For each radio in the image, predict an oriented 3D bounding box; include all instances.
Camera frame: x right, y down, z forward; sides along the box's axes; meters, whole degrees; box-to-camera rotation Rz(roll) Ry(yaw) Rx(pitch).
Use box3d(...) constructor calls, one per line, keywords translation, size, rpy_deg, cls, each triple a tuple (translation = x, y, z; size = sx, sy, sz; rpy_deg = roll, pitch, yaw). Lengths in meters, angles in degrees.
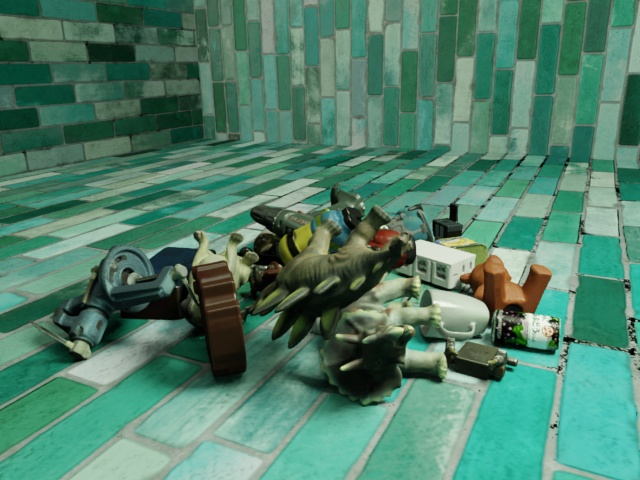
box3d(translation=(-0.305, 0.084, 1.110), size=(0.131, 0.073, 0.230), rpy_deg=(2, 20, 8), cls="radio")

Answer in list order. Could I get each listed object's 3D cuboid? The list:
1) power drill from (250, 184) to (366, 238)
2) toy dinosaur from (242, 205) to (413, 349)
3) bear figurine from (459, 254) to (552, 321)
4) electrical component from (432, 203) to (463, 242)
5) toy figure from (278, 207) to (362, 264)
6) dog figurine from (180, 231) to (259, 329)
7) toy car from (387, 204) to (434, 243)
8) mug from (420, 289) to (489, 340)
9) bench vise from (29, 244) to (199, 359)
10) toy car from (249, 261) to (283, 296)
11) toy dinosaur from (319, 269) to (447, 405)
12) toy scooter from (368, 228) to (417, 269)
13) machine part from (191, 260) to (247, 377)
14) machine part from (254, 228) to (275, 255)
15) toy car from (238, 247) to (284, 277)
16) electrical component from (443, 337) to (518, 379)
box3d(translation=(-0.015, -0.059, 1.219), size=(0.232, 0.085, 0.207), rpy_deg=(28, 36, 36), cls="power drill")
box3d(translation=(-0.012, 0.064, 0.818), size=(0.198, 0.105, 0.471), rpy_deg=(-47, 9, -28), cls="toy dinosaur")
box3d(translation=(0.340, 0.074, 1.012), size=(0.120, 0.131, 0.196), rpy_deg=(3, 24, 2), cls="bear figurine")
box3d(translation=(0.320, -0.030, 1.347), size=(0.048, 0.119, 0.075), rpy_deg=(-7, 21, -20), cls="electrical component")
box3d(translation=(-0.002, -0.006, 1.060), size=(0.180, 0.089, 0.082), rpy_deg=(-35, 21, 29), cls="toy figure")
box3d(translation=(-0.199, 0.099, 1.031), size=(0.121, 0.172, 0.190), rpy_deg=(-4, 57, 19), cls="dog figurine")
box3d(translation=(0.219, -0.030, 1.389), size=(0.103, 0.109, 0.162), rpy_deg=(-23, 13, -9), cls="toy car")
box3d(translation=(0.233, 0.132, 0.913), size=(0.107, 0.080, 0.110), rpy_deg=(4, 18, -6), cls="mug")
box3d(translation=(-0.332, 0.091, 0.908), size=(0.241, 0.128, 0.224), rpy_deg=(-12, 34, 24), cls="bench vise")
box3d(translation=(-0.090, 0.071, 1.041), size=(0.089, 0.053, 0.202), rpy_deg=(-5, -13, -9), cls="toy car")
box3d(translation=(0.083, 0.133, 0.872), size=(0.192, 0.131, 0.405), rpy_deg=(-3, 12, -7), cls="toy dinosaur")
box3d(translation=(0.105, 0.012, 1.082), size=(0.135, 0.075, 0.184), rpy_deg=(0, 10, -14), cls="toy scooter")
box3d(translation=(-0.157, 0.120, 0.831), size=(0.056, 0.179, 0.179), rpy_deg=(-10, 19, -16), cls="machine part")
box3d(translation=(-0.111, -0.008, 1.373), size=(0.079, 0.079, 0.243), rpy_deg=(2, 17, 9), cls="machine part")
box3d(translation=(-0.133, 0.060, 1.201), size=(0.202, 0.056, 0.073), rpy_deg=(7, 25, 28), cls="toy car")
box3d(translation=(0.241, 0.177, 0.819), size=(0.102, 0.045, 0.078), rpy_deg=(12, 24, 36), cls="electrical component")
